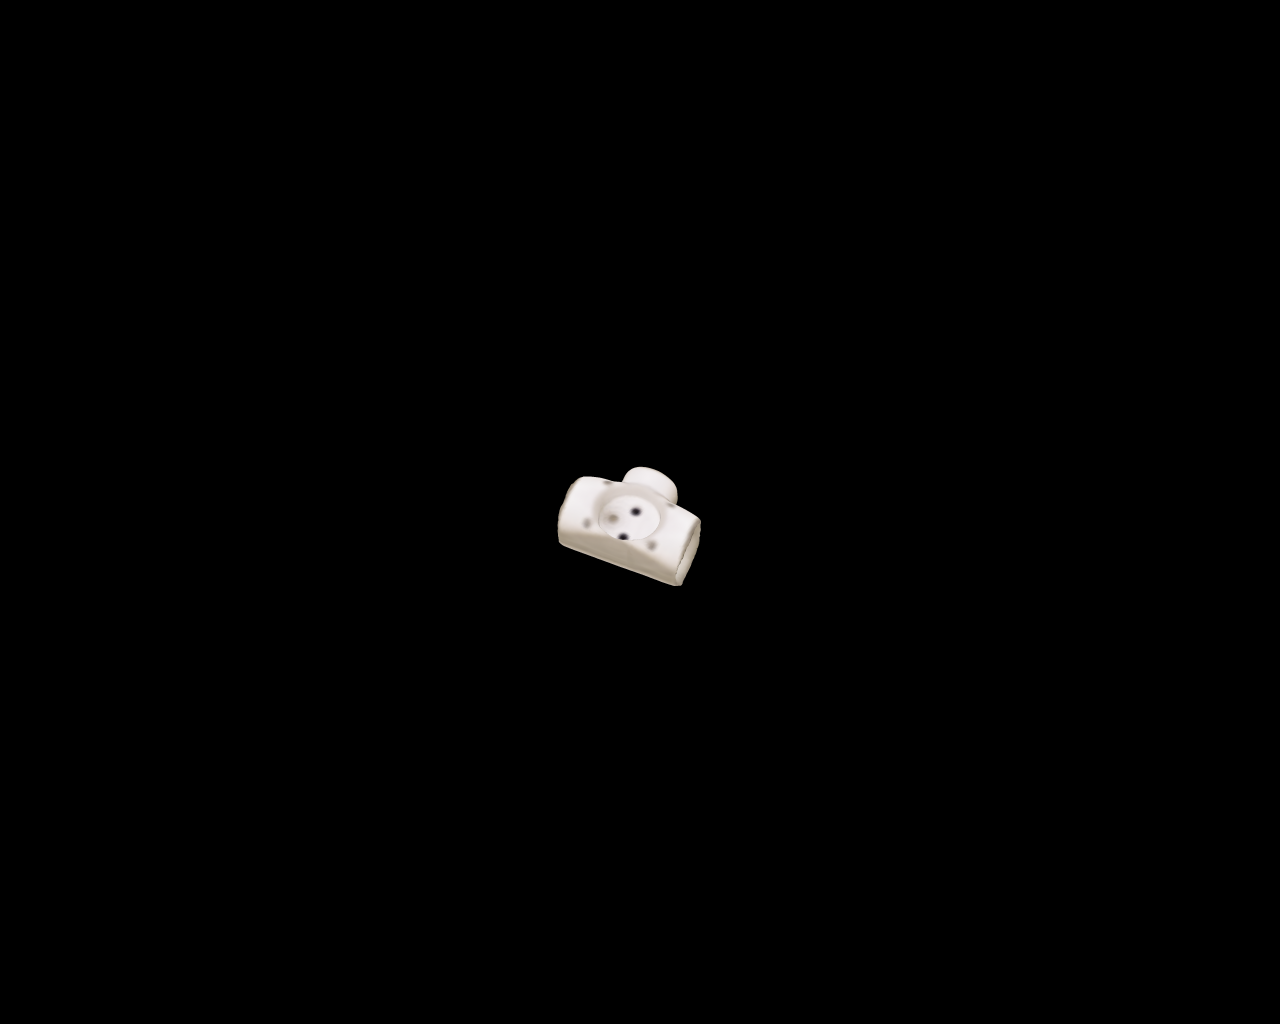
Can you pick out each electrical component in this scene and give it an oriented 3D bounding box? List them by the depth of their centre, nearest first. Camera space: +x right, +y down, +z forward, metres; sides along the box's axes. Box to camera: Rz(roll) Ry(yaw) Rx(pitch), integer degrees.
[{"bbox_3d":[0.001,-0.003,0.650,0.077,0.079,0.044,20,-31,13],"label":"electrical component"}]
